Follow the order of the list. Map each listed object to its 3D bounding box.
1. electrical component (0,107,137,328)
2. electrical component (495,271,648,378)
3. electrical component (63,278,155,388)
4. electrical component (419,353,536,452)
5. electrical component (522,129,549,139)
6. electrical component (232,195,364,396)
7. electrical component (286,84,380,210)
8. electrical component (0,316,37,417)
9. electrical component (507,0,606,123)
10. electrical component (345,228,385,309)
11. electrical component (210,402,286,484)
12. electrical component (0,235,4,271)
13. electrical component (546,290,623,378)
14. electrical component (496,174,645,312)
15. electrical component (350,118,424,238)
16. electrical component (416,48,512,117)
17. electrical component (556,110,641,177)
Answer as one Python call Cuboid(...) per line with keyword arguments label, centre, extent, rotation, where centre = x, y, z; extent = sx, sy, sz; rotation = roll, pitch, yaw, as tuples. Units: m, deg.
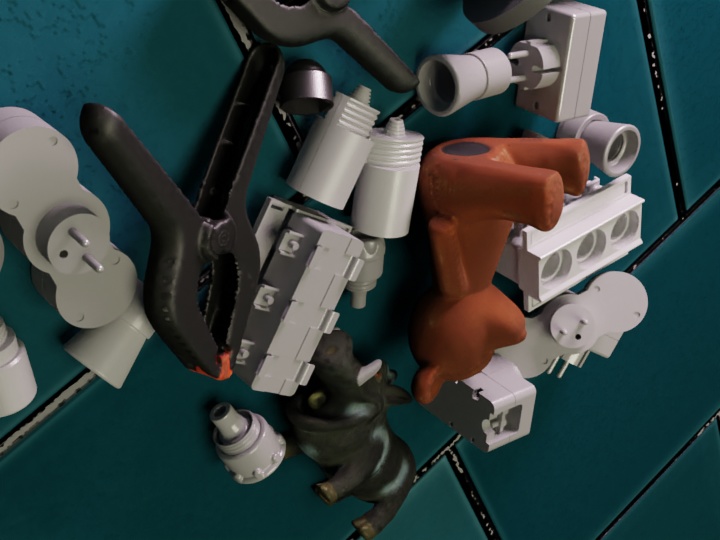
Cuboid(label="electrical component", centre=(-0.166, -0.021, 0.607), extent=(0.052, 0.074, 0.138), rotation=(-36, 133, -20))
Cuboid(label="electrical component", centre=(0.179, 0.046, 0.914), extent=(0.138, 0.052, 0.074), rotation=(-27, 178, 4))
Cuboid(label="electrical component", centre=(-0.149, 0.036, 0.679), extent=(0.065, 0.044, 0.044), rotation=(-53, 136, -11))
Cuboid(label="electrical component", centre=(0.099, 0.103, 0.898), extent=(0.056, 0.089, 0.050), rotation=(-16, 123, -34))
Cuboid(label="electrical component", centre=(0.139, -0.079, 0.862), extent=(0.045, 0.045, 0.055), rotation=(22, 99, -46))
Cuboid(label="electrical component", centre=(-0.051, 0.020, 0.738), extent=(0.079, 0.063, 0.121), rotation=(17, 102, -45))
Cuboid(label="electrical component", centre=(-0.014, -0.086, 0.724), extent=(0.043, 0.043, 0.081), rotation=(18, 101, -45))
Cuboid(label="electrical component", centre=(-0.216, 0.050, 0.628), extent=(0.040, 0.040, 0.078), rotation=(-25, 128, -29))
Cuboid(label="electrical component", centre=(0.138, -0.157, 0.814), extent=(0.076, 0.047, 0.083), rotation=(-16, 123, -34))
Cuboid(label="electrical component", centre=(0.000, 0.000, 0.793), extent=(0.035, 0.035, 0.061), rotation=(-19, 127, -33))
Cuboid(label="electrical component", centre=(-0.086, 0.121, 0.781), extent=(0.048, 0.048, 0.062), rotation=(-43, 128, -14))
Cuboid(label="electrical component", centre=(-0.227, -0.014, 0.577), extent=(0.055, 0.047, 0.055), rotation=(-21, 126, -32))
Cuboid(label="electrical component", centre=(0.197, 0.064, 0.992), extent=(0.066, 0.047, 0.076), rotation=(23, 98, -46))
Cuboid(label="electrical component", centre=(0.174, -0.028, 0.908), extent=(0.121, 0.063, 0.078), rotation=(-27, 129, -27))
Cuboid(label="electrical component", centre=(0.020, -0.068, 0.764), extent=(0.043, 0.043, 0.081), rotation=(-10, 120, -37))
Cuboid(label="electrical component", centre=(0.078, -0.139, 0.777), extent=(0.065, 0.044, 0.044), rotation=(-21, 126, -37))
Cuboid(label="electrical component", centre=(0.196, -0.106, 0.888), extent=(0.045, 0.055, 0.045), rotation=(-21, 126, -32))
